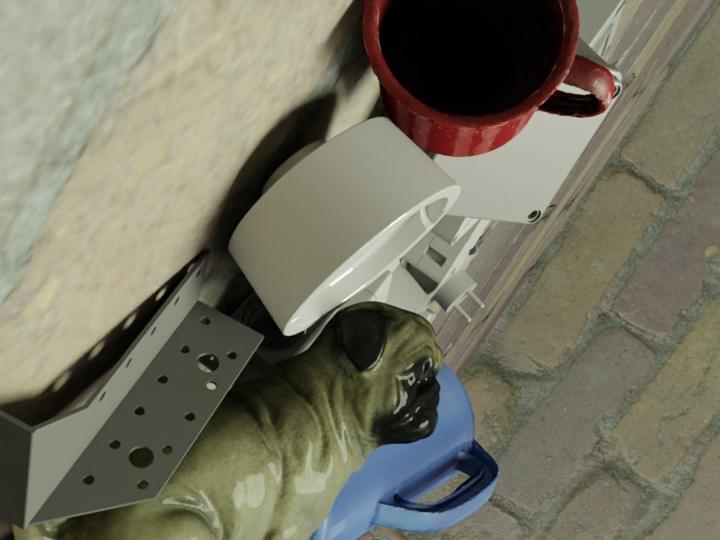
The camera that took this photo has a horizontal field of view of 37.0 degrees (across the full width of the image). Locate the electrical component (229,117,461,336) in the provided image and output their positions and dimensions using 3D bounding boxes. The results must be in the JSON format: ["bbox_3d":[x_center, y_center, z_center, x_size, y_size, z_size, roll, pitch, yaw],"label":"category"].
[{"bbox_3d":[-0.013,-0.026,0.510,0.108,0.060,0.108,-39,172,-7],"label":"electrical component"}]

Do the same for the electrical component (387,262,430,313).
[{"bbox_3d":[0.006,0.035,0.854,0.099,0.064,0.099,-45,179,-1],"label":"electrical component"}]

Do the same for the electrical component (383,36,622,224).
[{"bbox_3d":[0.075,-0.086,0.613,0.109,0.056,0.108,4,129,-36],"label":"electrical component"}]

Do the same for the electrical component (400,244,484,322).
[{"bbox_3d":[0.074,0.010,0.936,0.077,0.079,0.044,-51,165,32],"label":"electrical component"}]

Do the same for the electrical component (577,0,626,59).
[{"bbox_3d":[0.141,-0.157,0.802,0.108,0.056,0.108,-54,170,-4],"label":"electrical component"}]

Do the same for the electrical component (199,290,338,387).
[{"bbox_3d":[-0.051,0.039,0.619,0.081,0.042,0.063,-49,171,-24],"label":"electrical component"}]

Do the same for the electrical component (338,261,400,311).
[{"bbox_3d":[0.000,0.000,0.700,0.076,0.047,0.065,-53,171,-18],"label":"electrical component"}]

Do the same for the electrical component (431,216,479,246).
[{"bbox_3d":[0.074,-0.084,0.735,0.078,0.057,0.113,-42,163,-49],"label":"electrical component"}]

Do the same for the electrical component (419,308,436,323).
[{"bbox_3d":[0.028,0.054,0.986,0.065,0.047,0.077,-55,169,5],"label":"electrical component"}]

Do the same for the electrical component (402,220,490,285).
[{"bbox_3d":[0.068,-0.044,0.835,0.089,0.056,0.050,-59,168,23],"label":"electrical component"}]
